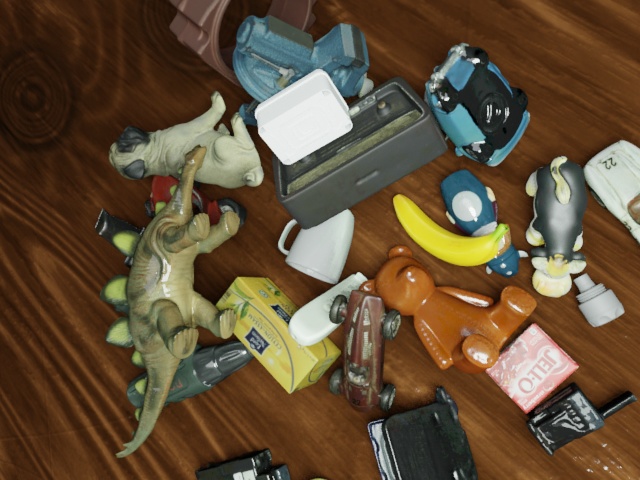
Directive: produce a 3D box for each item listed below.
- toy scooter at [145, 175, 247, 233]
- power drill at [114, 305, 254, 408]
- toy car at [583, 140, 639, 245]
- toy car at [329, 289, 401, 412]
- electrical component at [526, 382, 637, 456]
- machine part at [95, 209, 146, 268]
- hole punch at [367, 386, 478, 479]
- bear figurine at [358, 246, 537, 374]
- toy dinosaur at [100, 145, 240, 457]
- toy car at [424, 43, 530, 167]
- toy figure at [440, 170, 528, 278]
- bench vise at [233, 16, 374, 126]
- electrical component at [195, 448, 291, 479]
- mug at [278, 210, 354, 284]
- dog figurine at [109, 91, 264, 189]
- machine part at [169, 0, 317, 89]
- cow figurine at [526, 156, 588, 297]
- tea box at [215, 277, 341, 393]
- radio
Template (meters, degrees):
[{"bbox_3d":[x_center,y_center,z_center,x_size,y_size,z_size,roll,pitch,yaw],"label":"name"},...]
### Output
[{"bbox_3d":[-0.219,-0.038,0.871,0.184,0.075,0.135,34,87,19],"label":"toy scooter"},{"bbox_3d":[-0.231,0.151,0.861,0.232,0.086,0.207,-35,80,17],"label":"power drill"},{"bbox_3d":[0.402,-0.028,0.642,0.073,0.056,0.202,-37,72,13],"label":"toy car"},{"bbox_3d":[0.056,0.153,0.706,0.089,0.053,0.201,17,129,23],"label":"toy car"},{"bbox_3d":[0.309,0.202,0.641,0.119,0.074,0.048,-41,72,16],"label":"electrical component"},{"bbox_3d":[-0.337,0.000,0.936,0.139,0.039,0.084,33,101,20],"label":"machine part"},{"bbox_3d":[0.130,0.276,0.700,0.116,0.092,0.142,-7,66,-20],"label":"hole punch"},{"bbox_3d":[0.152,0.077,0.694,0.196,0.131,0.120,41,69,17],"label":"bear figurine"},{"bbox_3d":[-0.219,0.096,0.758,0.199,0.105,0.471,8,88,37],"label":"toy dinosaur"},{"bbox_3d":[0.191,-0.176,0.711,0.109,0.161,0.103,-56,27,-5],"label":"toy car"},{"bbox_3d":[0.214,-0.019,0.716,0.064,0.058,0.154,-45,67,51],"label":"toy figure"},{"bbox_3d":[-0.045,-0.232,0.798,0.240,0.223,0.129,-34,64,46],"label":"bench vise"},{"bbox_3d":[-0.106,0.376,0.790,0.134,0.058,0.115,-18,79,18],"label":"electrical component"},{"bbox_3d":[-0.002,-0.002,0.790,0.110,0.080,0.107,20,79,31],"label":"mug"},{"bbox_3d":[-0.201,-0.115,0.811,0.190,0.121,0.172,-30,54,-18],"label":"dog figurine"},{"bbox_3d":[-0.105,-0.340,0.798,0.087,0.201,0.201,44,99,20],"label":"machine part"},{"bbox_3d":[0.295,-0.014,0.661,0.068,0.098,0.167,0,84,15],"label":"cow figurine"},{"bbox_3d":[-0.061,0.132,0.781,0.170,0.098,0.068,43,101,18],"label":"tea box"},{"bbox_3d":[0.047,-0.123,0.749,0.230,0.073,0.131,-28,42,12],"label":"radio"}]
